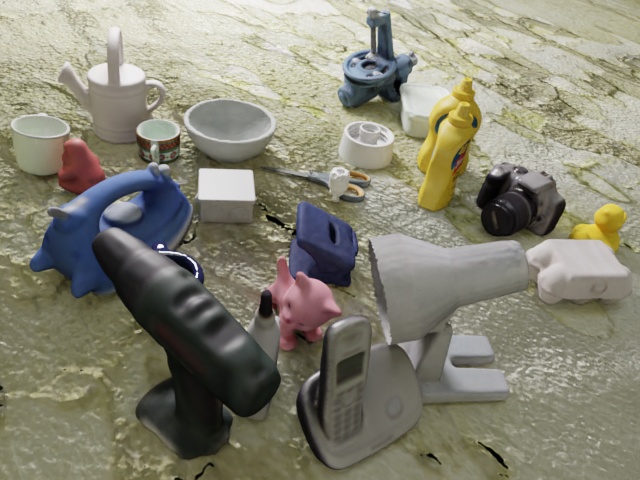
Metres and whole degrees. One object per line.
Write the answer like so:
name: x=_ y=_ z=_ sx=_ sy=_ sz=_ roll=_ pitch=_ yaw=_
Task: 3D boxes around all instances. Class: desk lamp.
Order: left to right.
desk lamp: x=0.143 y=0.087 z=0.671 sx=0.203 sy=0.213 sz=0.117 roll=1 pitch=40 yaw=-10

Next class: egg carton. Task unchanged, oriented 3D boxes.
egg carton: x=0.398 y=0.051 z=0.883 sx=0.150 sy=0.069 sz=0.107 roll=0 pitch=40 yaw=-12

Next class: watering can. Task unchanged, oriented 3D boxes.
watering can: x=-0.369 y=-0.279 z=1.021 sx=0.173 sy=0.194 sz=0.100 roll=-15 pitch=45 yaw=-27

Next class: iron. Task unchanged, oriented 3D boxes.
iron: x=-0.267 y=-0.038 z=0.791 sx=0.118 sy=0.141 sz=0.259 roll=26 pitch=42 yaw=19

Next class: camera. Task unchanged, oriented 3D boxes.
camera: x=0.333 y=-0.070 z=0.993 sx=0.137 sy=0.101 sz=0.142 roll=-23 pitch=49 yaw=-34

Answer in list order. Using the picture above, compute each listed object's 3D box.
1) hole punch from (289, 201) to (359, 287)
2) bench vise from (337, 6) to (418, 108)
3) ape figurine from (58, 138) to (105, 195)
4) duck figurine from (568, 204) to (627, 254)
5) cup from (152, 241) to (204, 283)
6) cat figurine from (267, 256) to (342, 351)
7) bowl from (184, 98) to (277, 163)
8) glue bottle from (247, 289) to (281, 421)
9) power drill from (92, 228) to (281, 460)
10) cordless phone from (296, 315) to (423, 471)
hole punch: x=0.008 y=0.003 z=0.841 sx=0.101 sy=0.091 sz=0.108 roll=5 pitch=39 yaw=-6
bench vise: x=0.132 y=-0.415 z=1.275 sx=0.121 sy=0.220 sz=0.208 roll=29 pitch=43 yaw=22
ape figurine: x=-0.380 y=-0.121 z=0.907 sx=0.076 sy=0.092 sz=0.078 roll=30 pitch=43 yaw=23
duck figurine: x=0.480 y=-0.021 z=0.976 sx=0.105 sy=0.086 sz=0.077 roll=-14 pitch=45 yaw=-27
cup: x=-0.194 y=0.067 z=0.717 sx=0.092 sy=0.095 sz=0.117 roll=-7 pitch=42 yaw=-20
cat figurine: x=-0.026 y=0.074 z=0.726 sx=0.067 sy=0.118 sz=0.127 roll=-13 pitch=44 yaw=-25
bowl: x=-0.165 y=-0.190 z=1.052 sx=0.167 sy=0.075 sz=0.167 roll=6 pitch=39 yaw=-5
glue bottle: x=-0.063 y=0.117 z=0.622 sx=0.037 sy=0.173 sz=0.078 roll=10 pitch=39 yaw=1
power drill: x=-0.142 y=0.117 z=0.577 sx=0.229 sy=0.208 sz=0.076 roll=30 pitch=43 yaw=23
cordless phone: x=0.051 y=0.143 z=0.605 sx=0.148 sy=0.185 sz=0.094 roll=-21 pitch=48 yaw=-32
